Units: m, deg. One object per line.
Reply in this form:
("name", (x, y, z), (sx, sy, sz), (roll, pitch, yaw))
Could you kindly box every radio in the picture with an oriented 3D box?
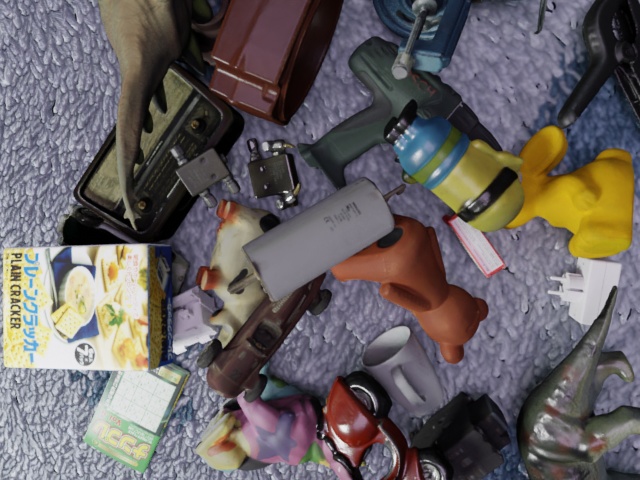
("radio", (-0.215, -0.114, 0.735), (0.131, 0.073, 0.229), (36, 99, 2))

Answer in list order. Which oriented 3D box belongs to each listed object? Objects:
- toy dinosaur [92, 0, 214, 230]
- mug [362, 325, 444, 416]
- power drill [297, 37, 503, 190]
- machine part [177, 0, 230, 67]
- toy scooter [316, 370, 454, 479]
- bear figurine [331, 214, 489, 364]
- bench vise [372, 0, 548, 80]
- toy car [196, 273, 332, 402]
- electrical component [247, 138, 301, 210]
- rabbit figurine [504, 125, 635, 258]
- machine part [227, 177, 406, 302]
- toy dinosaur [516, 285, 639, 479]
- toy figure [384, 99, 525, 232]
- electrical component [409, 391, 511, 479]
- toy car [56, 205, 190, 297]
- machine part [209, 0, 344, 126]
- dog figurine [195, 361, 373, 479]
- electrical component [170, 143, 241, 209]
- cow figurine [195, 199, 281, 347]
("toy dinosaur", (-0.186, -0.254, 0.585), (0.105, 0.198, 0.471), (6, 75, 12))
("mug", (0.120, 0.183, 0.713), (0.081, 0.110, 0.107), (-38, 103, 4))
("power drill", (0.089, -0.127, 0.694), (0.207, 0.086, 0.232), (-40, 91, 14))
("machine part", (-0.149, -0.314, 0.715), (0.179, 0.056, 0.179), (1, 97, 8))
("toy scooter", (0.057, 0.261, 0.656), (0.135, 0.075, 0.184), (-45, 70, 5))
("bear figurine", (0.127, 0.060, 0.705), (0.120, 0.132, 0.195), (-53, 122, -23))
("bench vise", (0.151, -0.271, 0.626), (0.224, 0.128, 0.240), (18, 62, 12))
("toy car", (-0.063, 0.107, 0.670), (0.089, 0.053, 0.202), (43, 76, -12))
("electrical component", (-0.061, -0.091, 0.728), (0.078, 0.045, 0.102), (-5, 97, 14))
("rabbit figurine", (0.286, -0.056, 0.662), (0.173, 0.122, 0.162), (0, 93, 26))
("machine part", (-0.001, -0.002, 0.629), (0.243, 0.079, 0.079), (-30, 92, -7))
("toy dinosaur", (0.321, 0.267, 0.684), (0.192, 0.131, 0.404), (-14, 92, 7))
("toy figure", (0.154, -0.081, 0.625), (0.180, 0.082, 0.089), (34, 71, -8))
("electrical component", (0.183, 0.263, 0.705), (0.134, 0.115, 0.058), (-43, 94, 9))
("toy car", (-0.285, 0.018, 0.769), (0.202, 0.056, 0.073), (27, 105, 5))
("machine part", (-0.042, -0.242, 0.636), (0.087, 0.201, 0.201), (23, 98, 2))
("dog figurine", (-0.035, 0.280, 0.740), (0.219, 0.108, 0.191), (38, 98, -1))
("electrical component", (-0.148, -0.089, 0.687), (0.063, 0.021, 0.094), (-33, 108, -1))
("cow figurine", (-0.099, 0.053, 0.729), (0.127, 0.085, 0.194), (16, 86, -20))
